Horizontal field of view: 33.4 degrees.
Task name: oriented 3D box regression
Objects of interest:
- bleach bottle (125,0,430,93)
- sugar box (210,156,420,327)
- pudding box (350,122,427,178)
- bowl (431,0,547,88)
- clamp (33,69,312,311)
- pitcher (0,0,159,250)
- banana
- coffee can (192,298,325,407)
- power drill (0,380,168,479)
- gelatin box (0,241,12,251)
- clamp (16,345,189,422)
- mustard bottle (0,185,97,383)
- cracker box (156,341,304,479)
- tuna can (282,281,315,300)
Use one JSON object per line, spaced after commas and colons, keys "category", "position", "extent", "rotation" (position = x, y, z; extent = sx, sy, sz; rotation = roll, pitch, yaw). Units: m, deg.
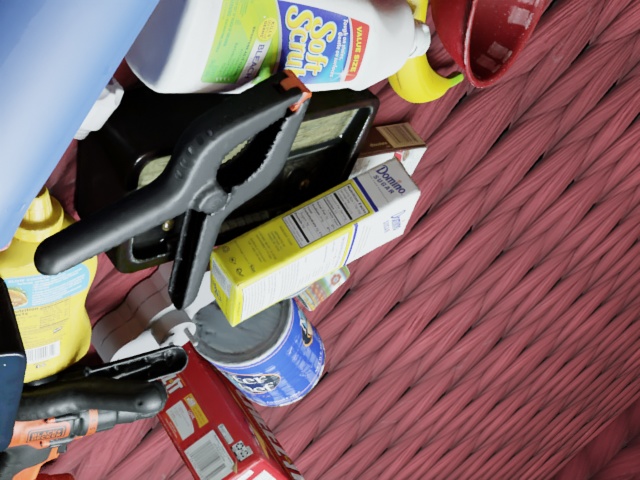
{"category": "bleach bottle", "position": [-0.012, -0.155, 0.761], "extent": [0.250, 0.068, 0.103], "rotation": [-7, 132, -41]}
{"category": "sugar box", "position": [-0.006, 0.001, 0.888], "extent": [0.176, 0.048, 0.093], "rotation": [-30, 164, -17]}
{"category": "pudding box", "position": [0.038, -0.061, 1.007], "extent": [0.113, 0.039, 0.090], "rotation": [-11, 141, -39]}
{"category": "bowl", "position": [0.136, -0.208, 0.863], "extent": [0.161, 0.055, 0.162], "rotation": [-45, 150, -36]}
{"category": "clamp", "position": [-0.081, -0.031, 0.751], "extent": [0.210, 0.036, 0.164], "rotation": [-43, 152, 6]}
{"category": "pitcher", "position": [-0.165, -0.125, 0.595], "extent": [0.144, 0.149, 0.243], "rotation": [26, 109, -43]}
{"category": "banana", "position": [0.080, -0.168, 0.909], "extent": [0.069, 0.037, 0.197], "rotation": [-56, 156, -11]}
{"category": "coffee can", "position": [-0.060, 0.095, 1.044], "extent": [0.103, 0.103, 0.140], "rotation": [-38, 152, -4]}
{"category": "power drill", "position": [-0.245, 0.197, 0.995], "extent": [0.184, 0.057, 0.188], "rotation": [-3, 135, -28]}
{"category": "gelatin box", "position": [-0.256, -0.012, 0.686], "extent": [0.089, 0.073, 0.030], "rotation": [-25, 150, -27]}
{"category": "clamp", "position": [-0.194, 0.124, 0.871], "extent": [0.171, 0.039, 0.120], "rotation": [-12, -176, -2]}
{"category": "mustard bottle", "position": [-0.218, 0.030, 0.806], "extent": [0.096, 0.058, 0.192], "rotation": [-12, 142, -26]}
{"category": "cracker box", "position": [-0.094, 0.203, 1.094], "extent": [0.072, 0.164, 0.213], "rotation": [-36, 152, -3]}
{"category": "tuna can", "position": [-0.040, 0.010, 0.963], "extent": [0.086, 0.086, 0.033], "rotation": [-35, 150, -9]}
